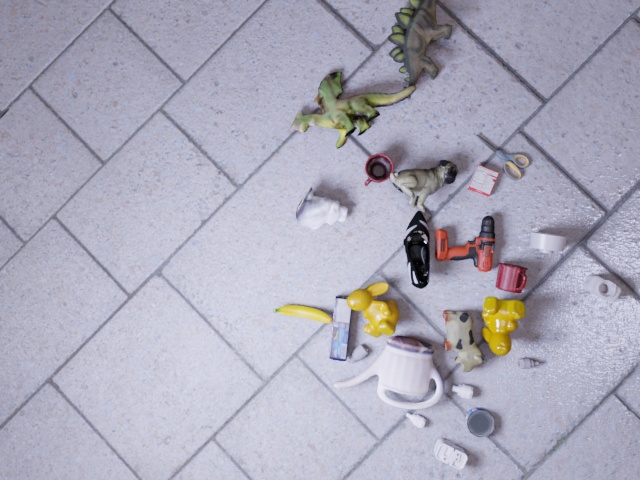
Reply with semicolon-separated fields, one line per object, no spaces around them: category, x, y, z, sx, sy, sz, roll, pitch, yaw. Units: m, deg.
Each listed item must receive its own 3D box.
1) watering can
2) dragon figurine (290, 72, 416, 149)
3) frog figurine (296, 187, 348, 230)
watering can;0.230;0.414;1.644;0.348;0.104;0.225;11;87;4
dragon figurine;0.088;-0.463;1.711;0.410;0.121;0.245;-34;77;2
frog figurine;0.005;-0.085;1.688;0.159;0.125;0.134;28;123;-4
